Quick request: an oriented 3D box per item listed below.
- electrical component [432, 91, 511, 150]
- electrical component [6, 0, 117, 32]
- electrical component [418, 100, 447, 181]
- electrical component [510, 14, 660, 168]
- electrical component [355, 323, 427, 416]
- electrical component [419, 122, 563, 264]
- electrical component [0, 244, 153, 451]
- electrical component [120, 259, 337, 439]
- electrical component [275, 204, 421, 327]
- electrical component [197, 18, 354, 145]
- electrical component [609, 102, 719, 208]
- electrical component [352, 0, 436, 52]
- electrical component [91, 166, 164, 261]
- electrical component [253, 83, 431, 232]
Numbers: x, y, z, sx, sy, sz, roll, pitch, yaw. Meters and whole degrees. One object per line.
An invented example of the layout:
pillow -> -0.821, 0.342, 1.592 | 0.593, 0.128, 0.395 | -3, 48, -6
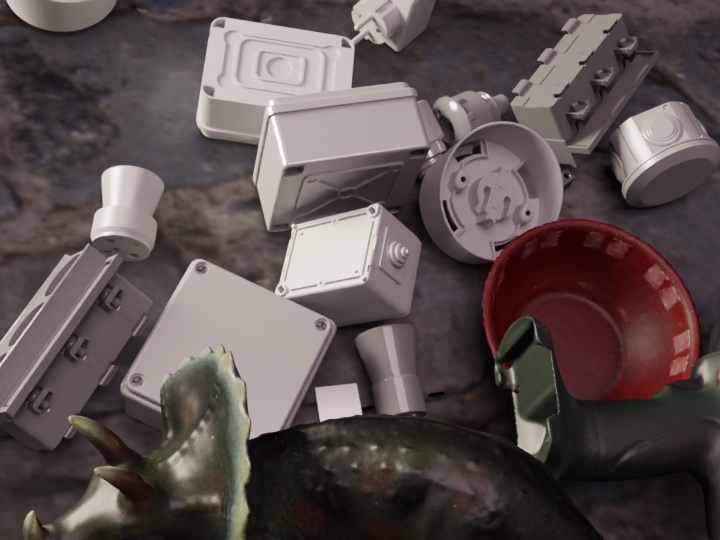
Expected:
electrical component -> 0.091, -0.121, 0.852 | 0.062, 0.048, 0.048 | -26, 71, -28
electrical component -> -0.235, -0.237, 0.836 | 0.099, 0.064, 0.099 | 4, 64, -8
electrical component -> 0.048, -0.095, 0.833 | 0.040, 0.040, 0.078 | -27, 89, -21
electrical component -> 0.174, -0.147, 0.861 | 0.079, 0.063, 0.121 | 11, 53, 44
electrical component -> 0.024, 0.074, 0.746 | 0.044, 0.044, 0.065 | -7, 71, -14
electrical component -> 0.096, -0.054, 0.799 | 0.099, 0.064, 0.099 | 5, 78, -24
electrical component -> -0.194, 0.052, 0.699 | 0.063, 0.079, 0.121 | 42, 60, -22
electrical component -> -0.087, 0.065, 0.720 | 0.109, 0.056, 0.108 | 25, 63, 2
electrical component -> 0.000, 0.000, 0.746 | 0.061, 0.096, 0.061 | 39, 52, -41
electrical component -> -0.064, -0.139, 0.823 | 0.113, 0.057, 0.078 | 8, 63, -7
electrical component -> 0.237, -0.089, 0.844 | 0.080, 0.080, 0.051 | -13, 62, -16
electrical component -> 0.020, -0.208, 0.868 | 0.047, 0.065, 0.077 | 41, 64, 10
electrical component -> -0.165, -0.040, 0.763 | 0.045, 0.045, 0.055 | 7, 64, -7
electrical component -> -0.016, -0.079, 0.775 | 0.109, 0.108, 0.056 | -10, 69, -15
